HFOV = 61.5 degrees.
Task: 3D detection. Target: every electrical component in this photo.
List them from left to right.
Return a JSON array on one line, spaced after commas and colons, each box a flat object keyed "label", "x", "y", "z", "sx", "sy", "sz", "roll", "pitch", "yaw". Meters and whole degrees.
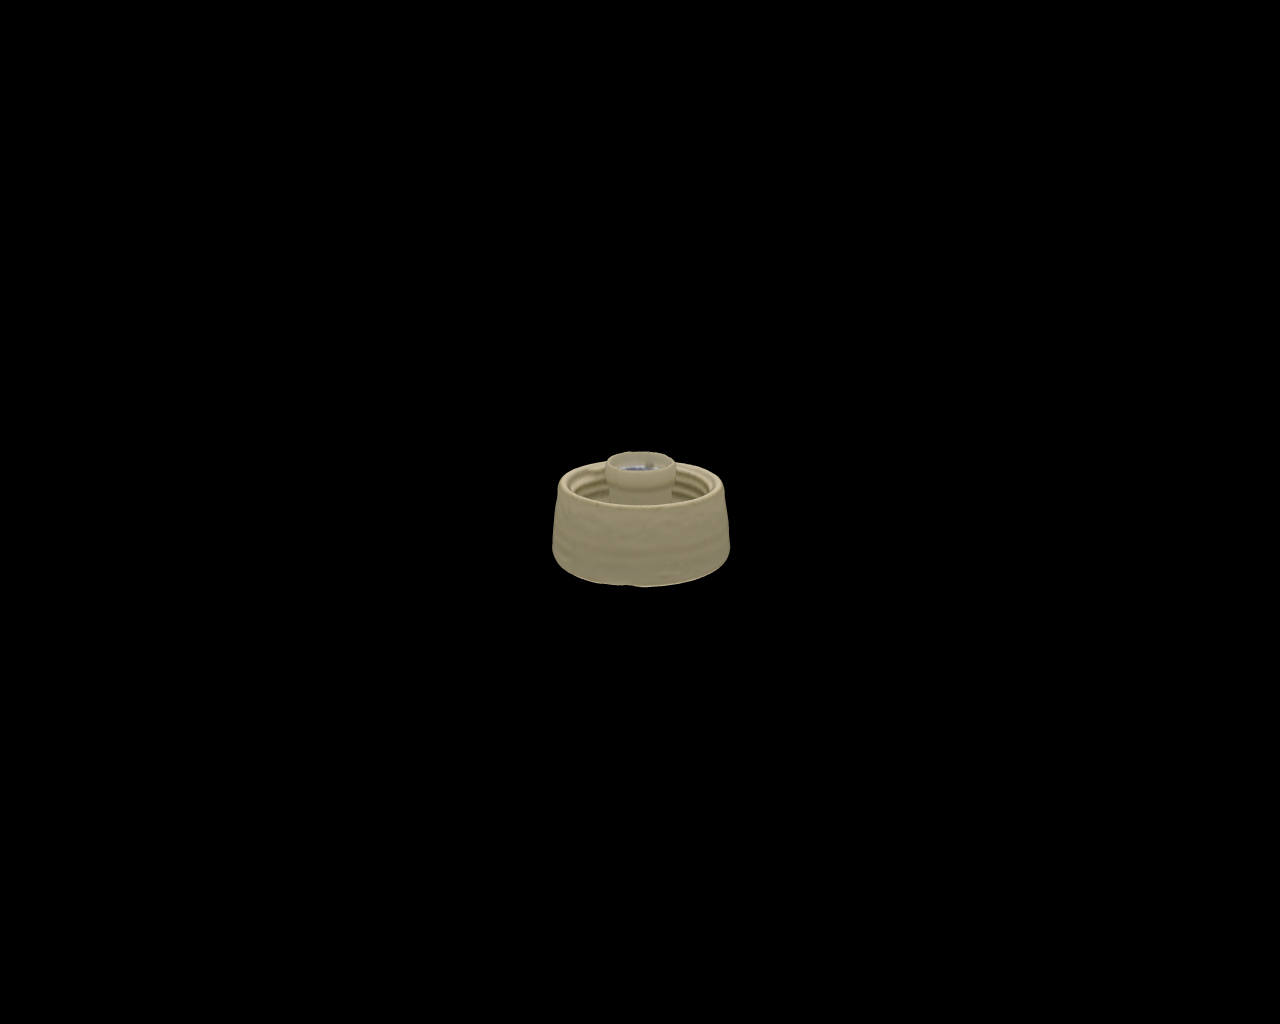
[{"label": "electrical component", "x": 0.001, "y": -0.003, "z": 0.650, "sx": 0.108, "sy": 0.060, "sz": 0.108, "roll": 0, "pitch": 19, "yaw": 0}]
